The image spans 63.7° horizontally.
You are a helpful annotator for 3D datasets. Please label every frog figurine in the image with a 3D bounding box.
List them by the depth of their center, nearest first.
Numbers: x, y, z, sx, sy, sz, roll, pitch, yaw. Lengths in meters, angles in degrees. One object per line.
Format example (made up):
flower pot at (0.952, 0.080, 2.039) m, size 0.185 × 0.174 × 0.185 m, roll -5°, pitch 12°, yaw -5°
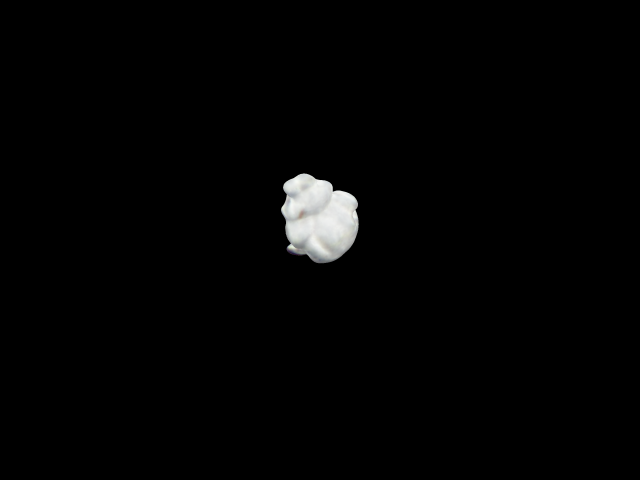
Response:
frog figurine at (0.003, -0.043, 0.850) m, size 0.138 × 0.125 × 0.155 m, roll -26°, pitch -34°, yaw -19°
